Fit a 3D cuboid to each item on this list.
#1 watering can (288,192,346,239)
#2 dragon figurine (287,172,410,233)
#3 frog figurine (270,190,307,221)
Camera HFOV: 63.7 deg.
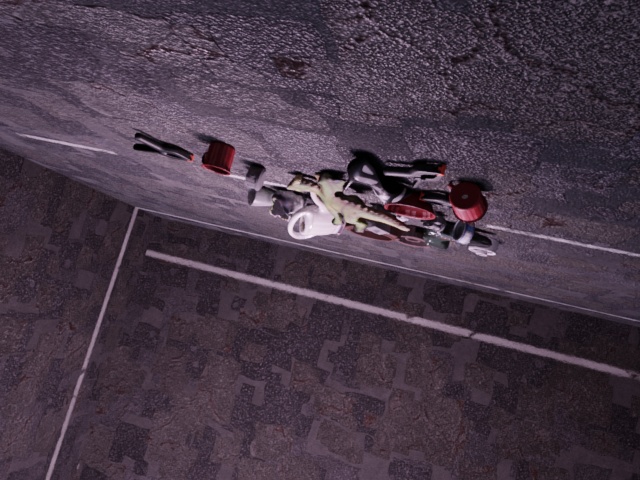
[{"bbox_3d":[0.006,-0.097,1.930,0.225,0.106,0.340,-2,150,-22],"label":"watering can"},{"bbox_3d":[0.075,-0.132,1.639,0.412,0.123,0.239,15,164,31],"label":"dragon figurine"},{"bbox_3d":[-0.108,-0.147,2.011,0.161,0.122,0.136,-26,-169,-40],"label":"frog figurine"}]
